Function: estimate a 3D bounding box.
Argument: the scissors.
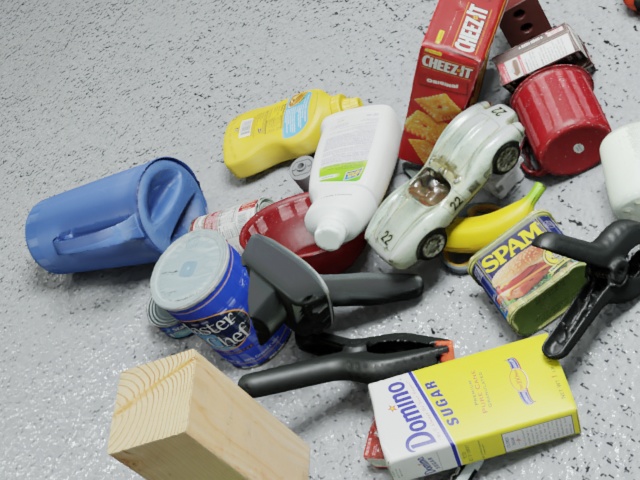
[{"bbox_3d":[0.133,-0.024,1.182,0.202,0.016,0.096,27,75,47],"label":"scissors"}]

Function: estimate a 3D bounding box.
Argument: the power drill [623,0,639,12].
[{"bbox_3d":[0.412,-0.247,1.120,0.185,0.057,0.187,-19,44,30],"label":"power drill"}]

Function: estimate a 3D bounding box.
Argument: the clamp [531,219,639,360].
[{"bbox_3d":[0.257,0.038,0.975,0.171,0.120,0.039,-12,24,-30],"label":"clamp"}]

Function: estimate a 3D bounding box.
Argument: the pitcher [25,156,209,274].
[{"bbox_3d":[-0.281,-0.020,1.405,0.243,0.149,0.145,-11,60,35],"label":"pitcher"}]

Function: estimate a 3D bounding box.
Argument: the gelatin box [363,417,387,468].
[{"bbox_3d":[0.088,0.178,1.041,0.073,0.030,0.089,-5,54,34],"label":"gelatin box"}]

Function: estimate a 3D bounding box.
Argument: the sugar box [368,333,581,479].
[{"bbox_3d":[0.139,0.153,0.978,0.176,0.048,0.093,-16,44,3],"label":"sugar box"}]

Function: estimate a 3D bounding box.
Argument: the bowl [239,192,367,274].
[{"bbox_3d":[-0.008,0.001,1.213,0.162,0.055,0.162,-12,27,6],"label":"bowl"}]

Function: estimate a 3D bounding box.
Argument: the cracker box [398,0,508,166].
[{"bbox_3d":[0.150,-0.199,1.170,0.072,0.214,0.164,18,63,6],"label":"cracker box"}]

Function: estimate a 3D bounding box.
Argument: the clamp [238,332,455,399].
[{"bbox_3d":[0.030,0.123,1.076,0.210,0.036,0.164,-3,14,29],"label":"clamp"}]

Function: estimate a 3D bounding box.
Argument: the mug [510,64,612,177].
[{"bbox_3d":[0.249,-0.115,1.123,0.117,0.093,0.081,-52,37,38],"label":"mug"}]

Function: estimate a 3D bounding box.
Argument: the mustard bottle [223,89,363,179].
[{"bbox_3d":[-0.031,-0.146,1.374,0.192,0.058,0.096,-17,43,27],"label":"mustard bottle"}]

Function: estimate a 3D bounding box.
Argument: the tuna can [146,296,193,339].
[{"bbox_3d":[-0.170,0.078,1.317,0.086,0.033,0.086,-21,46,23],"label":"tuna can"}]

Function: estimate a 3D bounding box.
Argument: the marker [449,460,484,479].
[{"bbox_3d":[0.127,0.223,0.981,0.020,0.020,0.121,25,73,46],"label":"marker"}]

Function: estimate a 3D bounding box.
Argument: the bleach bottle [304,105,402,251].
[{"bbox_3d":[0.027,-0.066,1.195,0.103,0.068,0.250,-12,29,22],"label":"bleach bottle"}]

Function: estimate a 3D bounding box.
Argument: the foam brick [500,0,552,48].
[{"bbox_3d":[0.236,-0.262,1.250,0.053,0.078,0.051,-27,43,17],"label":"foam brick"}]

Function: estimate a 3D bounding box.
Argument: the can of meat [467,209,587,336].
[{"bbox_3d":[0.209,0.034,1.047,0.102,0.057,0.084,-37,45,7],"label":"can of meat"}]

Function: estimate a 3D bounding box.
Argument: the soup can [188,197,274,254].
[{"bbox_3d":[-0.101,-0.008,1.308,0.102,0.068,0.068,-16,49,26],"label":"soup can"}]

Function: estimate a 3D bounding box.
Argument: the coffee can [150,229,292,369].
[{"bbox_3d":[-0.108,0.068,1.197,0.103,0.140,0.103,-21,47,23],"label":"coffee can"}]

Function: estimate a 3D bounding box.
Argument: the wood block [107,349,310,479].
[{"bbox_3d":[-0.101,0.202,1.034,0.091,0.206,0.090,-19,46,24],"label":"wood block"}]

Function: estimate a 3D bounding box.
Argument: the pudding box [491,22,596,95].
[{"bbox_3d":[0.245,-0.191,1.162,0.090,0.113,0.039,-25,76,20],"label":"pudding box"}]

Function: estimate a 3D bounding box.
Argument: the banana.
[{"bbox_3d":[0.147,-0.019,1.124,0.198,0.037,0.069,-2,60,40],"label":"banana"}]
